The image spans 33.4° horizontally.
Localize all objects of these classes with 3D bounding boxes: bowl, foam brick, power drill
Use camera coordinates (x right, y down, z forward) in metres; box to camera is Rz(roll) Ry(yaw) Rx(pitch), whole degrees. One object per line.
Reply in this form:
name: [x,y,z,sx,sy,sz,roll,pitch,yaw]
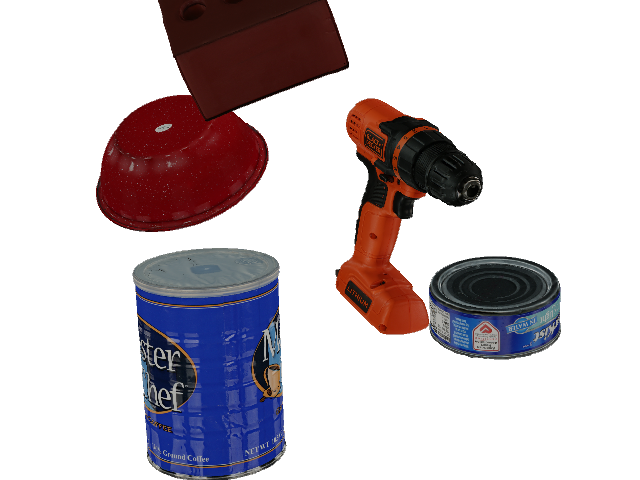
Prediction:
bowl: [-0.130,-0.080,0.944,0.162,0.055,0.162,-9,41,8]
foam brick: [-0.033,-0.104,0.518,0.078,0.053,0.051,-21,-33,5]
power drill: [0.073,-0.015,0.939,0.057,0.188,0.185,-4,26,-25]

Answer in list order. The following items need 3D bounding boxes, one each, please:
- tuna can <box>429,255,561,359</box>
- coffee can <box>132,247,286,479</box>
tuna can: [0.113,0.042,0.696,0.086,0.034,0.086,-4,24,2]
coffee can: [-0.078,0.086,0.765,0.103,0.140,0.103,-2,14,0]
